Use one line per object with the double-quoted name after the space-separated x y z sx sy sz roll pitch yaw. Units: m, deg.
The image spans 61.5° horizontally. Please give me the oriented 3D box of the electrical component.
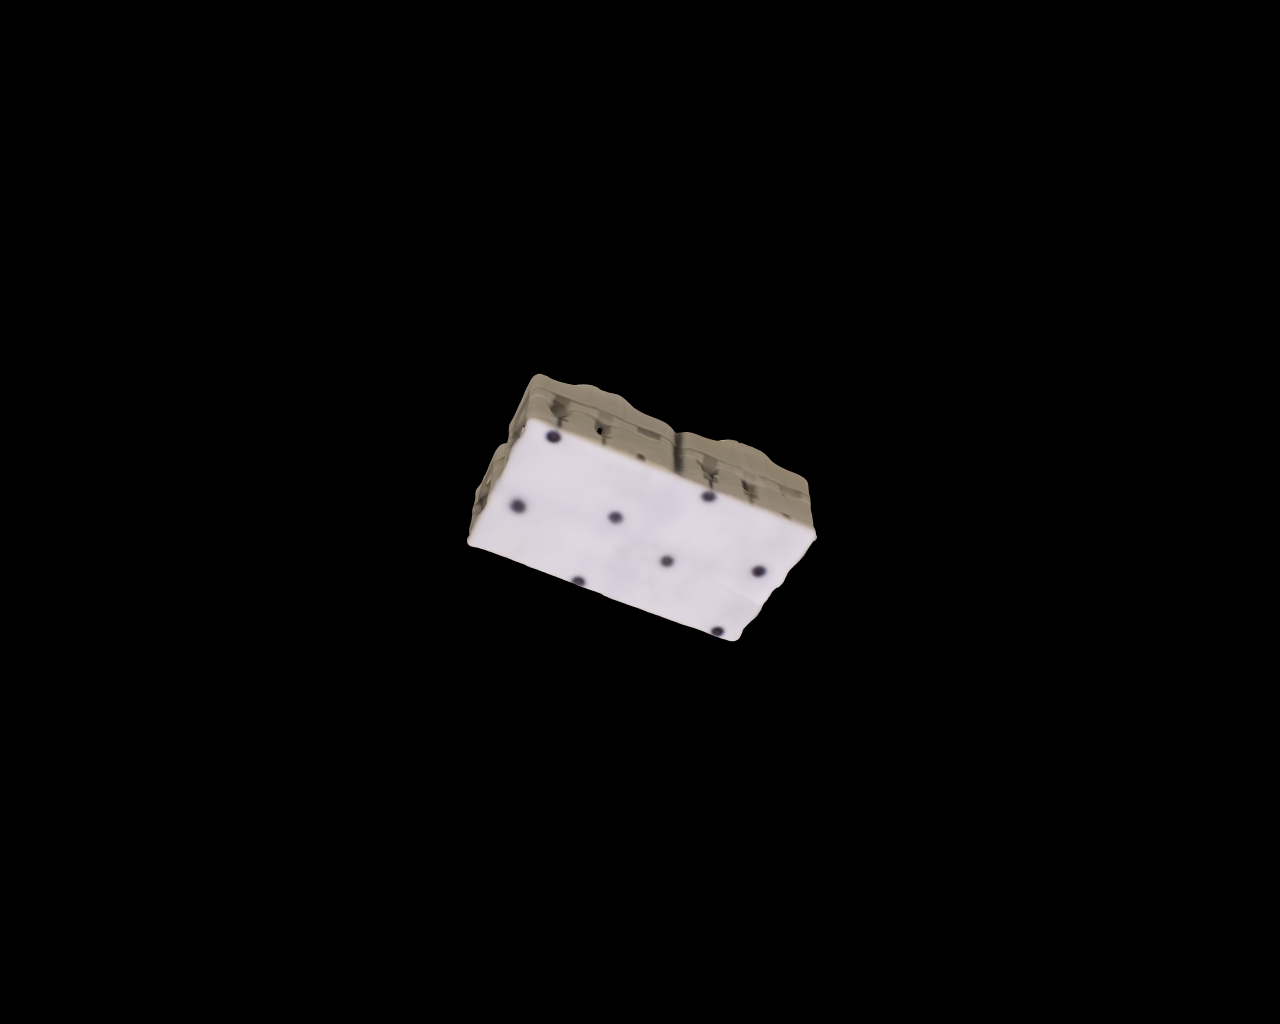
0.001 -0.003 0.650 0.186 0.105 0.060 21 35 -15 "electrical component"
